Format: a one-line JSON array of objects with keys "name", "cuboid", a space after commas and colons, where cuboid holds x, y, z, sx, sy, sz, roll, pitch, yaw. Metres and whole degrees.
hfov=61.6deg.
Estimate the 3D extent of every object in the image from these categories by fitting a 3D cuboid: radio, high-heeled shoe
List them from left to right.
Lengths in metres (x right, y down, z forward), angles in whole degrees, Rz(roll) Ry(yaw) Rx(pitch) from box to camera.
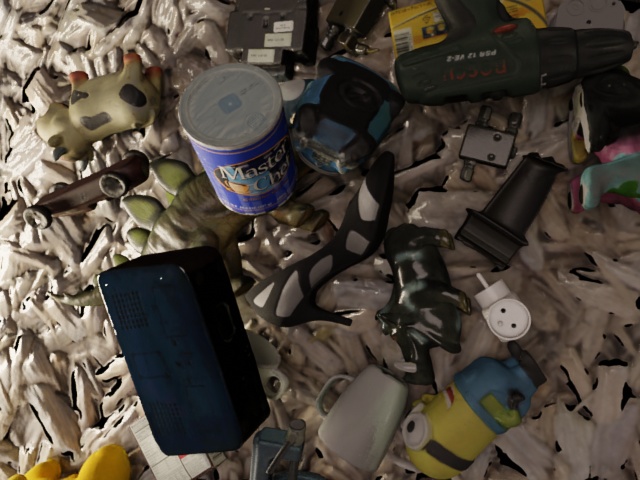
[{"name": "radio", "cuboid": [-0.150, 0.125, 0.610, 0.131, 0.073, 0.229, -12, 101, 26]}, {"name": "high-heeled shoe", "cuboid": [-0.001, -0.002, 0.661, 0.145, 0.086, 0.248, 18, 100, 13]}]

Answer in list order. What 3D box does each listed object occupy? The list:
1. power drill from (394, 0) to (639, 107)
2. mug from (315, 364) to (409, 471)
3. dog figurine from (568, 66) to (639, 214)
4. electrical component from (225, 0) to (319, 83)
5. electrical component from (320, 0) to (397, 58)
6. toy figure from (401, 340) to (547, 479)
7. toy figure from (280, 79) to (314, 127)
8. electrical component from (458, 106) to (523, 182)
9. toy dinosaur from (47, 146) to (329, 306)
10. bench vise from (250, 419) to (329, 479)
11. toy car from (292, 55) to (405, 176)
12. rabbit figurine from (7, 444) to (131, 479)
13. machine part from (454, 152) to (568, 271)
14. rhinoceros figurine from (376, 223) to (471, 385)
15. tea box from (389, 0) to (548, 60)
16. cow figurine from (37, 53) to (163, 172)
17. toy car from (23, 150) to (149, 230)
[{"name": "power drill", "cuboid": [0.182, -0.247, 0.560, 0.232, 0.086, 0.207, -14, 93, 19]}, {"name": "mug", "cuboid": [0.051, 0.200, 0.647, 0.110, 0.080, 0.107, 32, 89, 42]}, {"name": "dog figurine", "cuboid": [0.375, -0.083, 0.547, 0.219, 0.108, 0.191, 2, 85, 13]}, {"name": "electrical component", "cuboid": [-0.062, -0.279, 0.714, 0.115, 0.058, 0.134, 8, 89, 19]}, {"name": "electrical component", "cuboid": [0.052, -0.283, 0.688, 0.078, 0.045, 0.102, 28, 93, 45]}, {"name": "toy figure", "cuboid": [0.172, 0.194, 0.603, 0.180, 0.082, 0.089, -39, 75, 9]}, {"name": "toy figure", "cuboid": [-0.001, -0.185, 0.689, 0.155, 0.058, 0.064, -16, 83, 15]}, {"name": "electrical component", "cuboid": [0.202, -0.111, 0.641, 0.063, 0.021, 0.094, 19, 92, 16]}, {"name": "toy dinosaur", "cuboid": [-0.157, -0.017, 0.708, 0.471, 0.105, 0.199, -36, 70, 3]}, {"name": "bench vise", "cuboid": [-0.061, 0.306, 0.631, 0.224, 0.129, 0.240, 11, 113, 10]}, {"name": "toy car", "cuboid": [0.022, -0.127, 0.615, 0.109, 0.103, 0.162, 25, 53, -3]}, {"name": "rabbit figurine", "cuboid": [-0.334, 0.357, 0.733, 0.173, 0.121, 0.162, -33, 70, -7]}, {"name": "machine part", "cuboid": [0.223, -0.040, 0.624, 0.084, 0.039, 0.139, 39, 100, 21]}, {"name": "rhinoceros figurine", "cuboid": [0.118, 0.073, 0.630, 0.112, 0.073, 0.190, -8, 84, 15]}, {"name": "tea box", "cuboid": [0.174, -0.234, 0.633, 0.170, 0.068, 0.098, -7, 87, 16]}, {"name": "cow figurine", "cuboid": [-0.320, -0.178, 0.776, 0.195, 0.085, 0.127, -11, 77, 15]}, {"name": "toy car", "cuboid": [-0.332, -0.068, 0.769, 0.202, 0.089, 0.053, -21, 121, 16]}]
